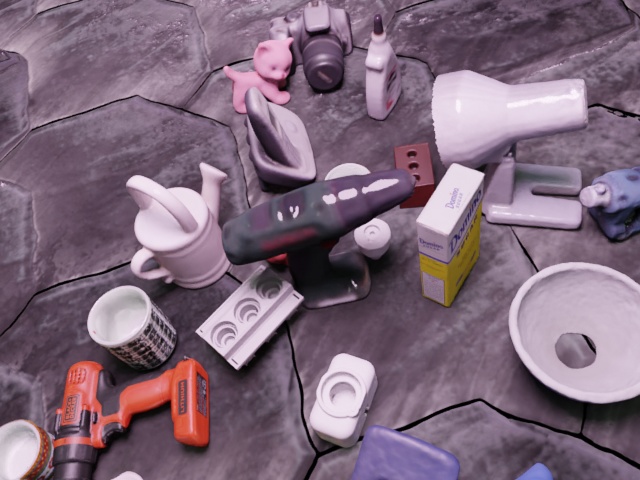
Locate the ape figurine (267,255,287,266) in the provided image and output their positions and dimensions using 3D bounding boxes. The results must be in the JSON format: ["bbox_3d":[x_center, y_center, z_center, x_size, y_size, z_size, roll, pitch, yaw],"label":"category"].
[{"bbox_3d":[-0.059,-0.014,0.793,0.076,0.092,0.078,33,70,26],"label":"ape figurine"}]

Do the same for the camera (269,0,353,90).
[{"bbox_3d":[-0.014,-0.326,0.969,0.143,0.101,0.136,-8,58,5],"label":"camera"}]

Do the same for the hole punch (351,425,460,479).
[{"bbox_3d":[0.087,0.260,0.600,0.108,0.091,0.101,16,63,19],"label":"hole punch"}]

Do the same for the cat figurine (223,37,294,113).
[{"bbox_3d":[-0.096,-0.283,0.948,0.127,0.118,0.067,-15,58,2],"label":"cat figurine"}]

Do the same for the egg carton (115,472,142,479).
[{"bbox_3d":[-0.213,0.339,0.620,0.107,0.069,0.150,-36,59,-12],"label":"egg carton"}]

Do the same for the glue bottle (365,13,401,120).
[{"bbox_3d":[0.093,-0.268,0.871,0.037,0.173,0.078,17,64,20],"label":"glue bottle"}]

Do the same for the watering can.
[{"bbox_3d":[-0.190,-0.027,0.765,0.100,0.194,0.173,7,61,15],"label":"watering can"}]

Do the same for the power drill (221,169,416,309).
[{"bbox_3d":[0.006,0.003,0.702,0.229,0.209,0.075,-13,58,3],"label":"power drill"}]

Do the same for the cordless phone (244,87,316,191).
[{"bbox_3d":[-0.071,-0.172,0.836,0.094,0.185,0.147,-17,57,0],"label":"cordless phone"}]

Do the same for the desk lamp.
[{"bbox_3d":[0.245,-0.120,0.729,0.203,0.214,0.118,6,60,14],"label":"desk lamp"}]

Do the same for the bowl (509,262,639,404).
[{"bbox_3d":[0.300,0.114,0.659,0.167,0.075,0.167,-5,58,8],"label":"bowl"}]

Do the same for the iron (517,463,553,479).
[{"bbox_3d":[0.163,0.324,0.517,0.258,0.142,0.118,-42,61,-15],"label":"iron"}]

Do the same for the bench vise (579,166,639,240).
[{"bbox_3d":[0.423,-0.091,0.675,0.207,0.220,0.121,-36,59,-12],"label":"bench vise"}]
